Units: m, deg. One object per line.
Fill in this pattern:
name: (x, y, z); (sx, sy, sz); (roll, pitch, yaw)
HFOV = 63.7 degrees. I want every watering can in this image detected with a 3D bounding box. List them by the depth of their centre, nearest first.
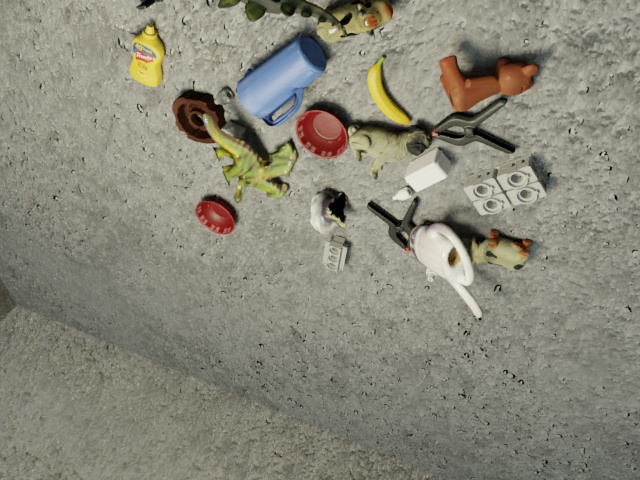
watering can: (0.385, 0.078, 1.558); (0.227, 0.105, 0.341); (36, 156, 54)

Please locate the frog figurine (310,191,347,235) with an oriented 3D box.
frog figurine: (0.005, -0.084, 1.673); (0.158, 0.123, 0.137); (-16, 89, 48)

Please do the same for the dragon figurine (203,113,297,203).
dragon figurine: (-0.194, -0.253, 1.597); (0.243, 0.125, 0.401); (-18, 142, -5)
